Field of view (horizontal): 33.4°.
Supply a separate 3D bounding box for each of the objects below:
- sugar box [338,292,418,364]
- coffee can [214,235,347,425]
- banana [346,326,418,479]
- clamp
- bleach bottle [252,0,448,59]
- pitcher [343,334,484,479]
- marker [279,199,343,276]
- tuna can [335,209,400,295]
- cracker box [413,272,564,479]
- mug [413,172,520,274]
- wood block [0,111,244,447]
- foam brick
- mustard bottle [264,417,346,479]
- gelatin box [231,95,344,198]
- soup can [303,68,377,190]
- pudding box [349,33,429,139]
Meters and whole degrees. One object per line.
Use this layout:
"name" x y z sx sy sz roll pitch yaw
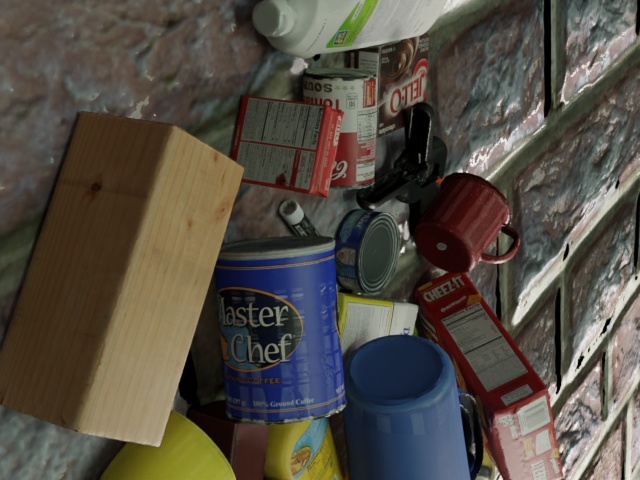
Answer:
"sugar box" 0.040 0.103 1.096 0.176 0.048 0.093 14 88 -63
"coffee can" -0.034 0.072 0.887 0.102 0.103 0.140 -13 101 -57
"banana" 0.080 0.192 1.203 0.069 0.037 0.197 36 66 -38
"clamp" 0.091 -0.069 1.113 0.120 0.039 0.171 -49 159 1
"bleach bottle" 0.030 -0.216 0.941 0.250 0.068 0.103 -25 150 -52
"pitcher" 0.094 0.210 1.069 0.149 0.145 0.243 -86 169 -54
"marker" -0.007 0.001 1.012 0.020 0.020 0.121 -65 147 -21
"tuna can" 0.048 0.012 1.089 0.086 0.034 0.086 -25 120 -53
"cracker box" 0.189 0.161 1.212 0.072 0.214 0.164 -25 132 -5
"mug" 0.168 -0.011 1.208 0.081 0.117 0.093 -51 161 -30
"wood block" -0.138 0.027 0.734 0.090 0.091 0.206 30 74 -58
"foam brick" -0.081 0.183 0.914 0.051 0.053 0.078 -6 105 -57
"mustard bottle" -0.024 0.191 1.005 0.096 0.058 0.191 -55 142 -43
"gelatin box" -0.028 -0.078 0.881 0.030 0.089 0.073 9 91 -59
"soup can" 0.017 -0.102 0.970 0.068 0.069 0.102 -22 117 -55
"pudding box" 0.069 -0.157 1.066 0.113 0.039 0.090 -27 123 -53
